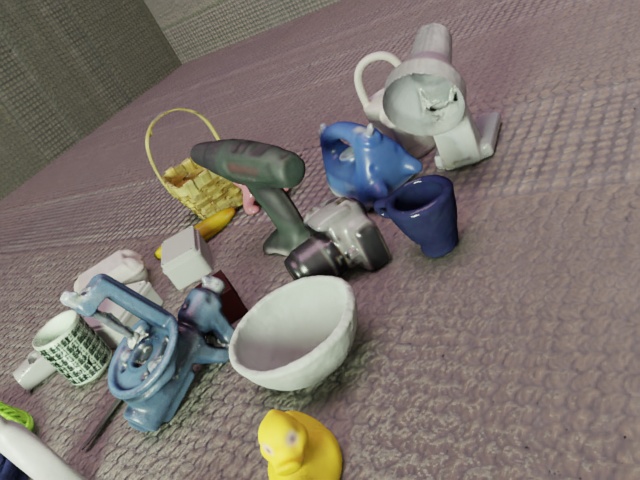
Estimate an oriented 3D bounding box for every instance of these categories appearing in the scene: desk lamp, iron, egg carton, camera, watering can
[{"bbox_3d":[0.192,-0.218,0.900,0.117,0.214,0.203,-10,34,32],"label":"desk lamp"},{"bbox_3d":[0.053,-0.149,0.994,0.119,0.142,0.257,-39,29,-16],"label":"iron"},{"bbox_3d":[-0.409,0.082,1.122,0.150,0.069,0.107,-35,29,-10],"label":"egg carton"},{"bbox_3d":[0.008,0.003,0.832,0.137,0.101,0.142,-35,29,-10],"label":"camera"},{"bbox_3d":[0.130,-0.238,1.011,0.101,0.194,0.172,-31,28,-2],"label":"watering can"}]

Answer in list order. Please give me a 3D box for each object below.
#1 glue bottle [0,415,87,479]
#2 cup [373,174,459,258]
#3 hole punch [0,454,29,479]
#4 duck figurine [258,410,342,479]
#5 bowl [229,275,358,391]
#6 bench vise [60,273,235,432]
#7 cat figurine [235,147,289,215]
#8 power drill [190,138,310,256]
[{"bbox_3d":[-0.354,0.251,0.686,0.077,0.173,0.037,0,40,42],"label":"glue bottle"},{"bbox_3d":[0.134,-0.024,0.764,0.117,0.095,0.092,-5,37,38],"label":"cup"},{"bbox_3d":[-0.453,0.323,0.748,0.101,0.091,0.108,-27,28,5],"label":"hole punch"},{"bbox_3d":[-0.028,0.200,0.560,0.077,0.086,0.104,-27,28,5],"label":"duck figurine"},{"bbox_3d":[-0.021,0.123,0.691,0.167,0.075,0.167,-22,29,13],"label":"bowl"},{"bbox_3d":[-0.221,0.108,0.746,0.121,0.220,0.207,-11,33,31],"label":"bench vise"},{"bbox_3d":[-0.115,-0.128,1.141,0.127,0.118,0.067,-22,29,15],"label":"cat figurine"},{"bbox_3d":[-0.098,-0.076,0.944,0.228,0.209,0.076,2,41,44],"label":"power drill"}]
